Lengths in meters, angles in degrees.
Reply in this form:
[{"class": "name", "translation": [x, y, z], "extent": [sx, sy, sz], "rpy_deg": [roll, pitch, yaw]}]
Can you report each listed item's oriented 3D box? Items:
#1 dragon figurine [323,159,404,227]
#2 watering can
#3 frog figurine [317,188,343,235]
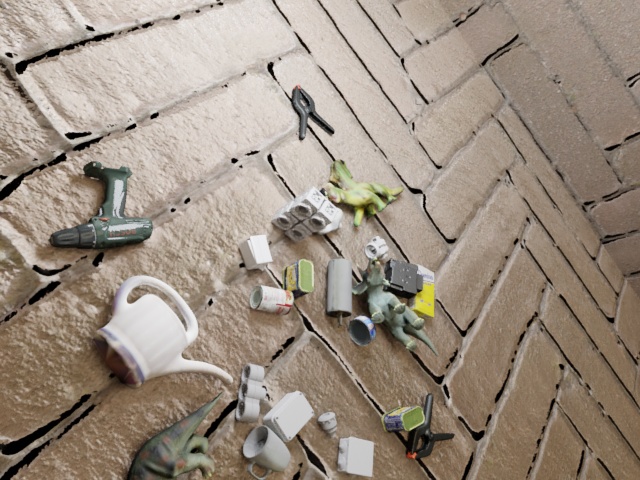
[{"class": "dragon figurine", "translation": [0.141, -0.193, 1.801], "extent": [0.243, 0.120, 0.417], "rpy_deg": [50, 37, 1]}, {"class": "watering can", "translation": [-0.358, 0.247, 1.166], "extent": [0.347, 0.102, 0.228], "rpy_deg": [54, 48, -5]}, {"class": "frog figurine", "translation": [0.005, -0.083, 1.646], "extent": [0.158, 0.122, 0.139], "rpy_deg": [41, 28, -68]}]
